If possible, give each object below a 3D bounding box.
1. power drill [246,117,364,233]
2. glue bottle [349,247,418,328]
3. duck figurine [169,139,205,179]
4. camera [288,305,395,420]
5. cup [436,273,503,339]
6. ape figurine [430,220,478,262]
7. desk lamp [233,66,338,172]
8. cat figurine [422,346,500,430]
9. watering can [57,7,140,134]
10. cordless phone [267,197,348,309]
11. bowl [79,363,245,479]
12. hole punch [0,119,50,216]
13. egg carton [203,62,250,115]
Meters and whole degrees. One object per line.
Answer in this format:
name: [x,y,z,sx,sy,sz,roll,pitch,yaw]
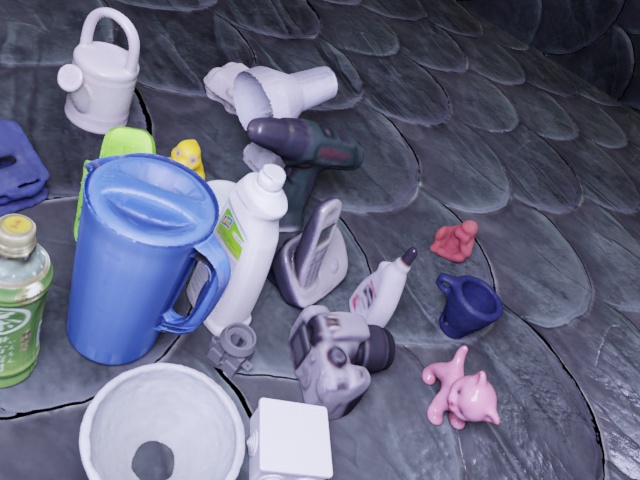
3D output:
power drill: [-0.044,-0.105,0.918,0.230,0.208,0.075,-9,53,-39]
glue bottle: [0.098,0.069,0.854,0.037,0.173,0.078,7,45,-27]
duck figurine: [-0.217,-0.125,0.924,0.077,0.086,0.104,25,39,-8]
camera: [0.042,0.157,0.782,0.137,0.100,0.143,7,45,-27]
cup: [0.230,0.114,0.954,0.117,0.095,0.092,33,39,3]
ape figurine: [0.269,-0.003,1.105,0.076,0.092,0.077,-5,51,-36]
desk lamp: [-0.065,-0.210,1.010,0.204,0.213,0.117,-19,60,-44]
cat figurine: [0.207,0.212,0.817,0.067,0.117,0.127,17,41,-17]
watering can: [-0.342,-0.269,0.909,0.101,0.194,0.172,17,41,-17]
cordless phone: [0.008,0.003,0.855,0.094,0.185,0.148,40,40,11]
bowl: [-0.168,0.219,0.600,0.168,0.074,0.167,18,41,-16]
hole punch: [-0.422,-0.094,0.754,0.101,0.091,0.109,40,40,10]
egg carton: [-0.157,-0.296,1.157,0.150,0.069,0.107,36,39,6]
